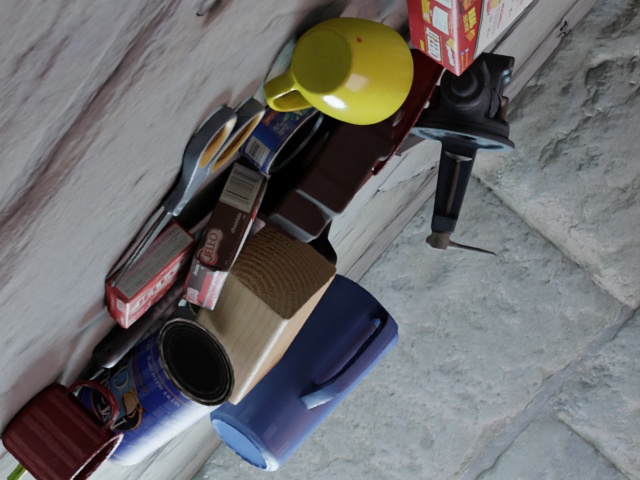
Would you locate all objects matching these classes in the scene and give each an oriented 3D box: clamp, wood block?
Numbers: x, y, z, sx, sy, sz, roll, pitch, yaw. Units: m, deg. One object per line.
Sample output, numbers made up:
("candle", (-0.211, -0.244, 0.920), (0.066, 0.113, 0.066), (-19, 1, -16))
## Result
("clamp", (-0.161, 0.064, 1.037), (0.171, 0.039, 0.120), (-49, -172, -4))
("clamp", (-0.009, 0.002, 1.295), (0.165, 0.036, 0.210), (-52, -160, 49))
("wood block", (-0.071, 0.081, 1.144), (0.090, 0.090, 0.206), (-43, 170, -37))

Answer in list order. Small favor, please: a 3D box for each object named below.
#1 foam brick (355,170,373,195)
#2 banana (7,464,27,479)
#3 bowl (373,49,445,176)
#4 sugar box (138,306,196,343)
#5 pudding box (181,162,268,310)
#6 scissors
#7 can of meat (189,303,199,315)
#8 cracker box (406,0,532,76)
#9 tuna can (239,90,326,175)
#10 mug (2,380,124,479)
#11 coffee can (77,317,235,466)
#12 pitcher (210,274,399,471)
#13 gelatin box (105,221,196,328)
("foam brick", (0.030, -0.086, 1.358), (0.053, 0.051, 0.078), (-48, 173, 6))
("banana", (-0.251, 0.212, 1.161), (0.197, 0.037, 0.070), (-4, 133, -50))
("bowl", (0.079, -0.153, 1.183), (0.162, 0.055, 0.162), (-59, -175, 8))
("sugar box", (-0.211, 0.159, 1.242), (0.176, 0.048, 0.093), (-55, 169, 24))
("pudding box", (-0.090, -0.002, 0.995), (0.090, 0.039, 0.113), (120, -7, -60))
("scissors", (-0.117, -0.039, 0.869), (0.202, 0.016, 0.096), (-49, 171, 2))
("can of meat", (-0.117, 0.106, 1.297), (0.057, 0.102, 0.084), (-45, 174, -29))
("cracker box", (0.168, -0.279, 0.975), (0.213, 0.072, 0.164), (-47, 158, -11))
("tuna can", (-0.033, -0.100, 0.976), (0.086, 0.034, 0.086), (-47, 173, -8))
("mug", (-0.244, 0.186, 1.032), (0.117, 0.081, 0.093), (-50, 173, 10))
("coffee can", (-0.173, 0.159, 1.113), (0.140, 0.103, 0.102), (-37, 179, 28))
("pitcher", (-0.016, 0.165, 1.321), (0.242, 0.145, 0.149), (-47, 158, -25))
("gelatin box", (-0.154, 0.033, 0.967), (0.089, 0.030, 0.073), (-46, 172, -24))
